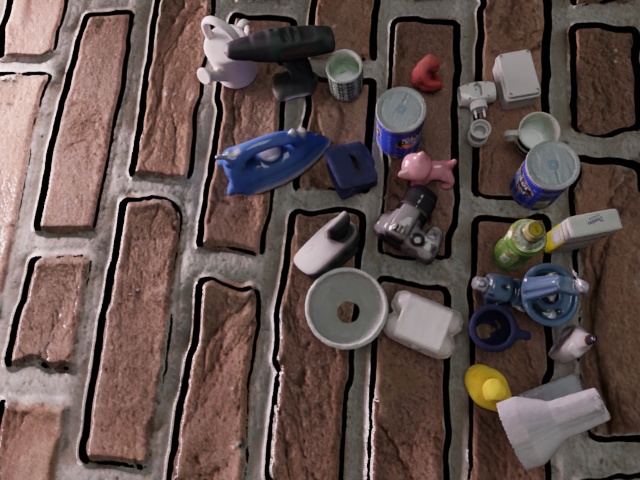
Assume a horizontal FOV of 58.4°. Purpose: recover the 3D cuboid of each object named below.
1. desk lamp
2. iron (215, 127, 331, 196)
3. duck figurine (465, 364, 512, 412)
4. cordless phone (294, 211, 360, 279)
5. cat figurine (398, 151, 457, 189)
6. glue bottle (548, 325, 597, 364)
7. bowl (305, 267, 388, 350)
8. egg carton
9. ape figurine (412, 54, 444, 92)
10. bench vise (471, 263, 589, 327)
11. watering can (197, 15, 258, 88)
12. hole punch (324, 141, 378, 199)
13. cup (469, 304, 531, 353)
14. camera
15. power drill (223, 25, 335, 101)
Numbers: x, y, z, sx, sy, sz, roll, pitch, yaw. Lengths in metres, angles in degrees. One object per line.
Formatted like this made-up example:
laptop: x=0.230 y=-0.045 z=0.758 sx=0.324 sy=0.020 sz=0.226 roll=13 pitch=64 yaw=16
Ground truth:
desk lamp: x=0.414 y=0.317 z=1.029 sx=0.203 sy=0.213 sz=0.118 roll=-23 pitch=75 yaw=0
iron: x=-0.102 y=-0.194 z=1.238 sx=0.258 sy=0.141 sz=0.118 roll=-22 pitch=75 yaw=0
duck figurine: x=0.331 y=0.287 z=1.110 sx=0.077 sy=0.086 sz=0.104 roll=-43 pitch=76 yaw=-5
cordless phone: x=0.011 y=0.004 z=1.157 sx=0.094 sy=0.185 sz=0.148 roll=42 pitch=83 yaw=13
cat figurine: x=0.226 y=-0.153 z=1.210 sx=0.127 sy=0.118 sz=0.067 roll=-5 pitch=76 yaw=4
glue bottle: x=0.482 y=0.193 z=1.074 sx=0.037 sy=0.173 sz=0.078 roll=36 pitch=82 yaw=13
bowl: x=0.055 y=0.143 z=1.176 sx=0.167 sy=0.075 sz=0.167 roll=-1 pitch=76 yaw=5
egg carton: x=0.207 y=0.172 z=1.158 sx=0.150 sy=0.069 sz=0.107 roll=21 pitch=79 yaw=10
ape figurine: x=0.244 y=-0.378 z=1.276 sx=0.076 sy=0.092 sz=0.078 roll=8 pitch=77 yaw=7
bench vise: x=0.401 y=0.106 z=1.078 sx=0.207 sy=0.220 sz=0.121 roll=-9 pitch=76 yaw=3
watering can: x=-0.208 y=-0.421 z=1.276 sx=0.101 sy=0.194 sz=0.173 roll=7 pitch=77 yaw=7
hole punch: x=0.068 y=-0.160 z=1.240 sx=0.101 sy=0.091 sz=0.108 roll=-24 pitch=75 yaw=-1
cup: x=0.348 y=0.180 z=1.130 sx=0.117 sy=0.095 sz=0.092 roll=11 pitch=78 yaw=8
camera: x=0.202 y=-0.041 z=1.194 sx=0.143 sy=0.101 sz=0.137 roll=31 pitch=81 yaw=12
power drill: x=-0.077 y=-0.388 z=1.248 sx=0.229 sy=0.208 sz=0.075 roll=-15 pitch=75 yaw=2
